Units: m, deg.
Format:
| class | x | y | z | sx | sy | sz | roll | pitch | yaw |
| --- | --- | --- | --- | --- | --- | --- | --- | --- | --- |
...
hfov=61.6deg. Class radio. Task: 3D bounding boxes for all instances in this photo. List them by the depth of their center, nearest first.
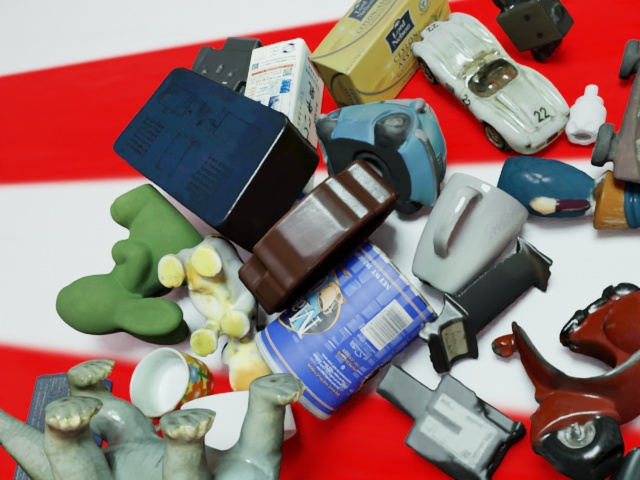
| class | x | y | z | sx | sy | sz | roll | pitch | yaw |
| --- | --- | --- | --- | --- | --- | --- | --- | --- | --- |
| radio | -0.117 | -0.095 | 0.583 | 0.230 | 0.073 | 0.131 | 33 | 85 | 36 |

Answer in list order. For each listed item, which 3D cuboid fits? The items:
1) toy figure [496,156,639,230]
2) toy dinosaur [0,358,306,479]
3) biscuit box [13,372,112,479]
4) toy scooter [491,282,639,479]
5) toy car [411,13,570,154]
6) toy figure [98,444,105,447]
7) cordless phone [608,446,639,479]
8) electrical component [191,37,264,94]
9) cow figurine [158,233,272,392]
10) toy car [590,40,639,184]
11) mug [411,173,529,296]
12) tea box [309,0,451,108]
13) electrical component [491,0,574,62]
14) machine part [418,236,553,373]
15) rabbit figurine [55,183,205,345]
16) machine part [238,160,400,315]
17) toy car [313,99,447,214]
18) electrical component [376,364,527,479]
| class | x | y | z | sx | sy | sz | roll | pitch | yaw |
| --- | --- | --- | --- | --- | --- | --- | --- | --- | --- |
| toy figure | 0.246 | -0.043 | 0.497 | 0.155 | 0.057 | 0.064 | 16 | 79 | 24 |
| toy dinosaur | -0.126 | 0.202 | 0.420 | 0.405 | 0.131 | 0.192 | -1 | 96 | 29 |
| biscuit box | -0.285 | 0.248 | 0.585 | 0.063 | 0.059 | 0.202 | -10 | 63 | 21 |
| toy scooter | 0.219 | 0.092 | 0.431 | 0.184 | 0.075 | 0.135 | -36 | 32 | -8 |
| toy car | 0.178 | -0.173 | 0.581 | 0.073 | 0.056 | 0.202 | -37 | 64 | 3 |
| toy figure | -0.171 | 0.248 | 0.524 | 0.180 | 0.082 | 0.089 | 14 | 74 | 31 |
| cordless phone | 0.249 | 0.249 | 0.352 | 0.147 | 0.088 | 0.184 | 20 | 86 | 29 |
| electrical component | -0.126 | -0.216 | 0.743 | 0.115 | 0.058 | 0.134 | 14 | 73 | 26 |
| cow figurine | -0.093 | 0.076 | 0.562 | 0.068 | 0.098 | 0.167 | -22 | 97 | 15 |
| toy car | 0.310 | -0.126 | 0.487 | 0.089 | 0.053 | 0.202 | 18 | 56 | 25 |
| mug | 0.132 | 0.000 | 0.501 | 0.081 | 0.109 | 0.107 | 30 | 93 | 23 |
| tea box | 0.077 | -0.238 | 0.641 | 0.068 | 0.098 | 0.169 | 35 | 85 | 33 |
| electrical component | 0.227 | -0.242 | 0.575 | 0.045 | 0.102 | 0.078 | -55 | 16 | -15 |
| machine part | 0.148 | 0.059 | 0.483 | 0.139 | 0.084 | 0.039 | -39 | 41 | -9 |
| rabbit figurine | -0.207 | 0.051 | 0.617 | 0.170 | 0.121 | 0.159 | -42 | 78 | -17 |
| machine part | -0.001 | -0.002 | 0.518 | 0.179 | 0.179 | 0.056 | -43 | 83 | -1 |
| toy car | 0.076 | -0.104 | 0.583 | 0.162 | 0.109 | 0.103 | 20 | 52 | 41 |
| electrical component | 0.107 | 0.157 | 0.464 | 0.119 | 0.047 | 0.075 | 26 | 78 | 32 |
